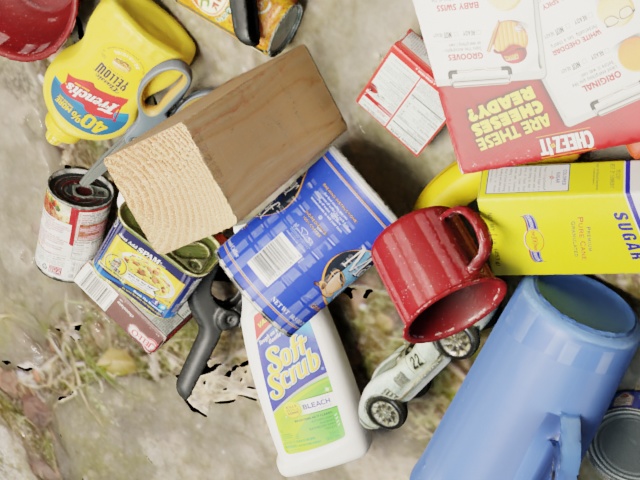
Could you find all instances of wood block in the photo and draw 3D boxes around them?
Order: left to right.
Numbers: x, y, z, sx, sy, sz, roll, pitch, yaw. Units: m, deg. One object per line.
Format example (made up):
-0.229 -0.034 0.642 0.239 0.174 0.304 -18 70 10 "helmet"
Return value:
-0.072 -0.080 0.893 0.091 0.205 0.090 -20 104 34 "wood block"

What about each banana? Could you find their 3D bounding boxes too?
0.134 -0.040 0.913 0.069 0.037 0.198 40 127 -5 "banana"

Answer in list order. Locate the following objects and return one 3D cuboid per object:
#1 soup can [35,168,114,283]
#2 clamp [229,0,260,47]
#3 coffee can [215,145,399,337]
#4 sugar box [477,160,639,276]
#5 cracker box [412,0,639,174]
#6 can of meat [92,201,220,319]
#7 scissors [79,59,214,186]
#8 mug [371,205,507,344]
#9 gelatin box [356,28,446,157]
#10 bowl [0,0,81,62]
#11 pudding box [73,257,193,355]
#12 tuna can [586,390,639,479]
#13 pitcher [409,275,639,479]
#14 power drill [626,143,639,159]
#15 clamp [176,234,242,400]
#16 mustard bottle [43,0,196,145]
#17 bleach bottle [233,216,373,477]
-0.256 -0.014 1.110 0.068 0.068 0.102 28 125 12 "soup can"
-0.068 -0.274 0.872 0.210 0.036 0.165 43 105 10 "clamp"
-0.006 0.001 0.931 0.140 0.103 0.103 -41 93 5 "coffee can"
0.219 -0.016 0.843 0.176 0.048 0.093 0 137 21 "sugar box"
0.154 -0.168 0.746 0.164 0.072 0.213 -9 108 31 "cracker box"
-0.156 0.017 1.006 0.102 0.057 0.084 37 131 -2 "can of meat"
-0.156 -0.099 1.026 0.096 0.016 0.202 14 141 -23 "scissors"
0.098 0.019 0.865 0.117 0.093 0.081 -56 50 45 "mug"
0.078 -0.121 0.888 0.073 0.030 0.089 41 148 3 "gelatin box"
-0.279 -0.253 1.005 0.162 0.055 0.162 12 120 22 "bowl"
-0.181 0.050 1.091 0.113 0.089 0.039 46 125 0 "pudding box"
0.281 0.177 0.950 0.086 0.033 0.086 12 120 22 "tuna can"
0.182 0.155 0.920 0.149 0.144 0.243 35 122 25 "pitcher"
0.202 -0.153 0.804 0.187 0.057 0.185 45 128 0 "power drill"
-0.082 0.079 1.073 0.120 0.039 0.171 -1 109 -20 "clamp"
-0.208 -0.149 1.018 0.096 0.058 0.192 36 130 -20 "mustard bottle"
-0.033 0.099 1.033 0.103 0.068 0.251 -17 103 14 "bleach bottle"
